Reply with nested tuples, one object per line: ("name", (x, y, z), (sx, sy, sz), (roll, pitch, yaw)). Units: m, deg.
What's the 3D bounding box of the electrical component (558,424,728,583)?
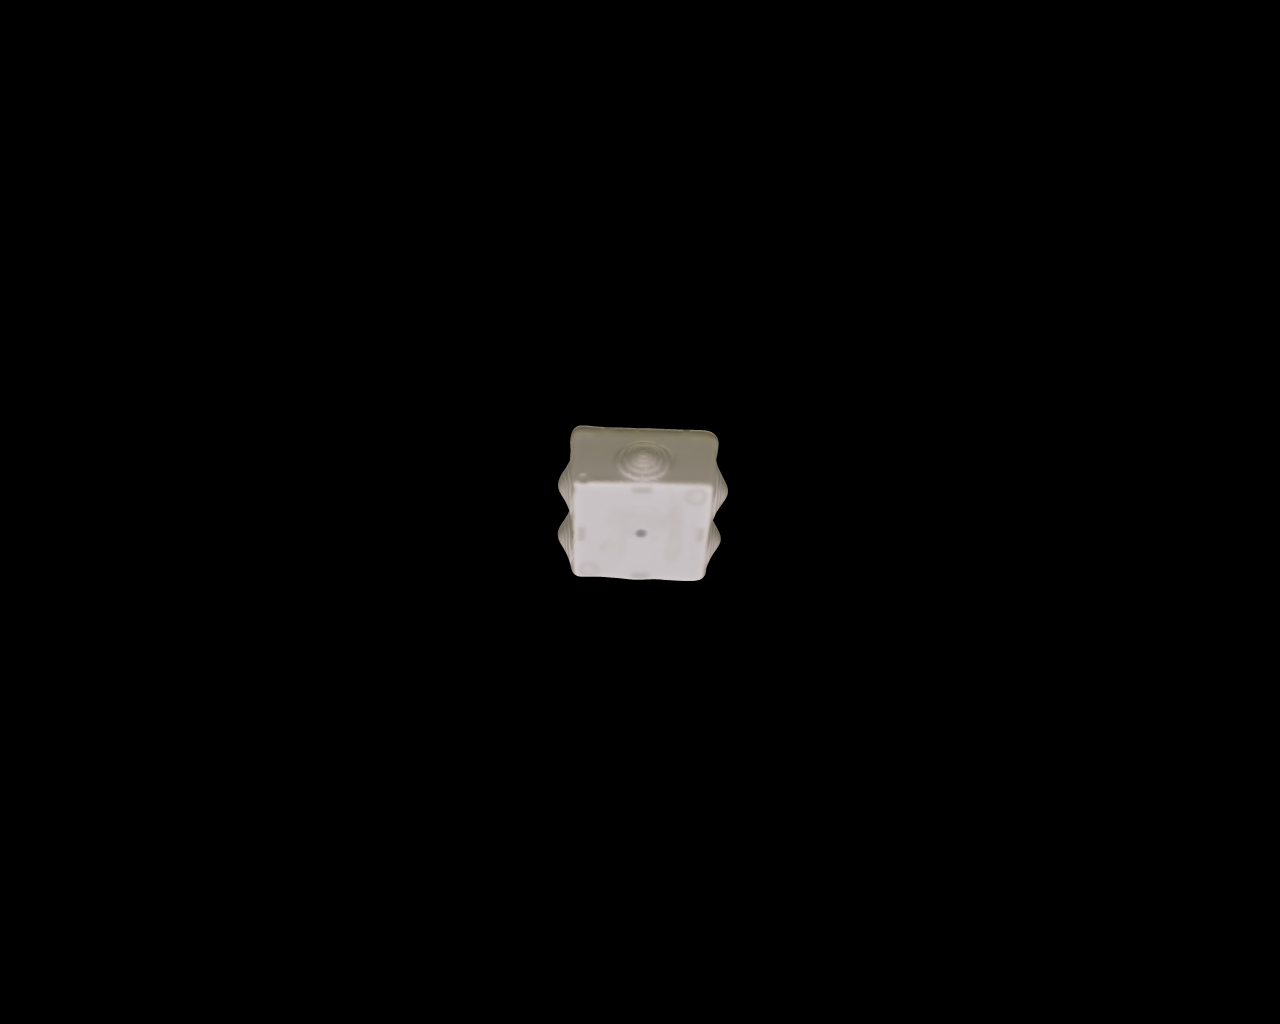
("electrical component", (0.001, -0.003, 0.650), (0.100, 0.099, 0.048), (2, 43, -2))
